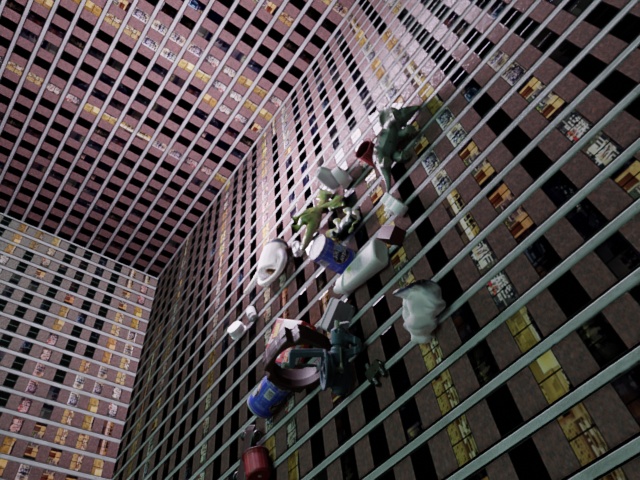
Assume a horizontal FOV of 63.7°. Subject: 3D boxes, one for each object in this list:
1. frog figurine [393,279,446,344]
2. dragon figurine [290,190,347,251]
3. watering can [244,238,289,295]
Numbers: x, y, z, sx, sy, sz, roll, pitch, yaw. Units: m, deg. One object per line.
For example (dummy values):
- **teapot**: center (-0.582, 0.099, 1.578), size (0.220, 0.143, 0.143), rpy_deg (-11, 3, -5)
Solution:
- **frog figurine**: center (0.278, 0.190, 1.377), size (0.135, 0.123, 0.161), rpy_deg (-30, 75, 36)
- **dragon figurine**: center (0.006, -0.107, 2.123), size (0.241, 0.121, 0.418), rpy_deg (-39, 23, 12)
- **watering can**: center (-0.247, 0.120, 2.385), size (0.342, 0.103, 0.230), rpy_deg (-32, 37, 46)
